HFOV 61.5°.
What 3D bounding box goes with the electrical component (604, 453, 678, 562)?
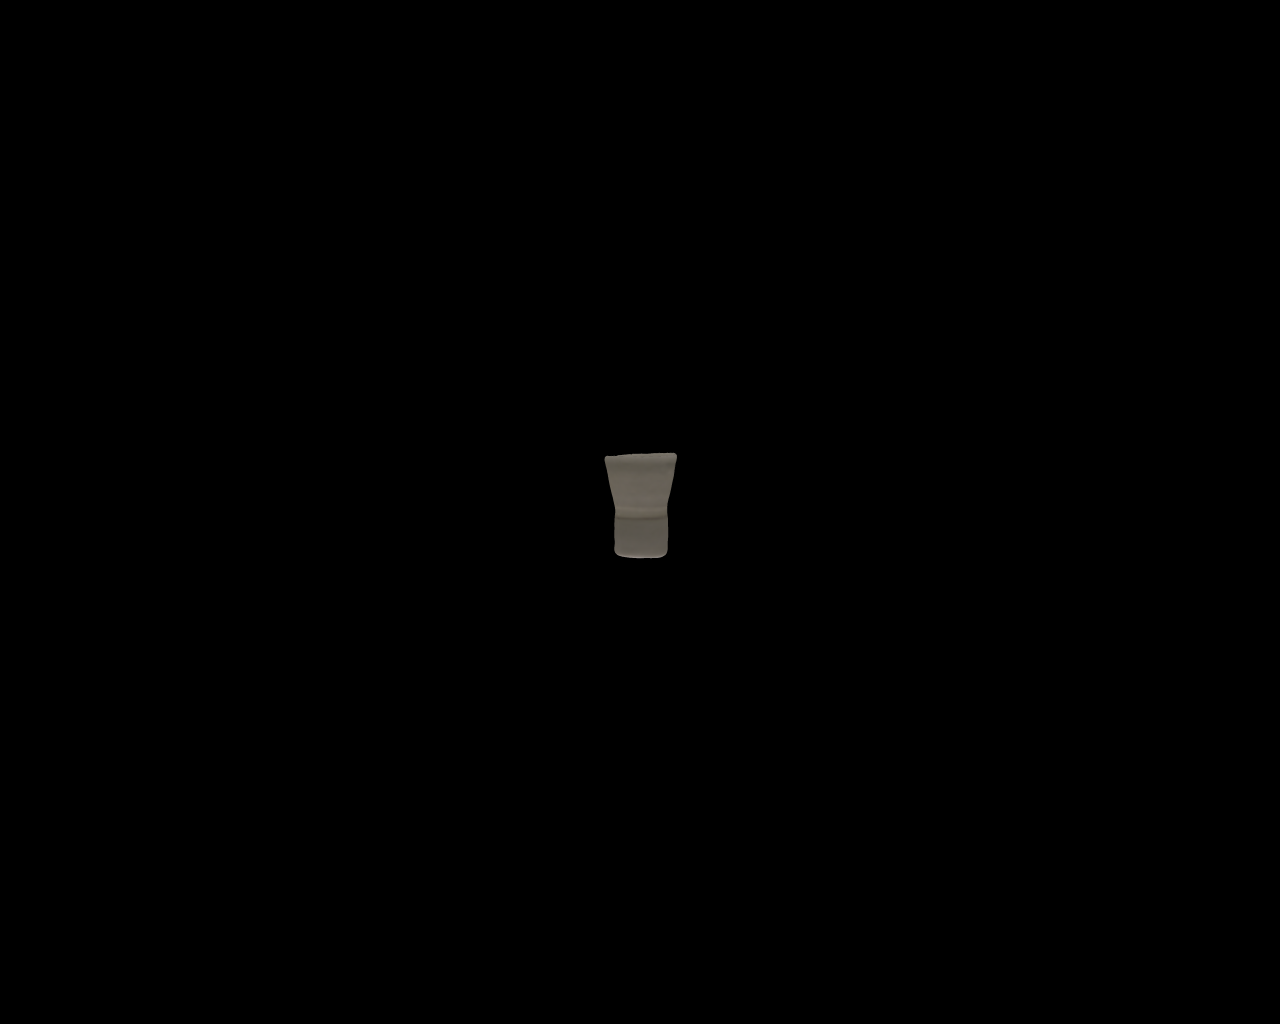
[{"bbox_3d":[0.001,-0.003,0.650,0.044,0.065,0.044,0,5,0],"label":"electrical component"}]
